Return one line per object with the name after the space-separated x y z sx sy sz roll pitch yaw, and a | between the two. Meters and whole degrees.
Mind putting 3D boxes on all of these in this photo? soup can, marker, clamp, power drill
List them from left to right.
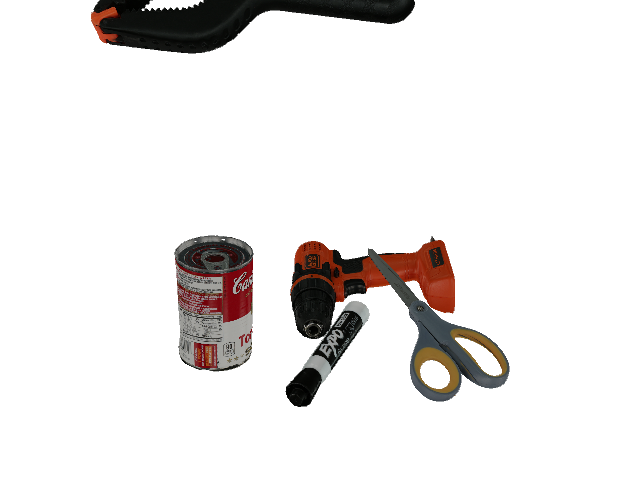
-0.094 0.056 0.942 0.068 0.102 0.068 2 25 -1 | soup can
-0.051 -0.177 0.725 0.210 0.165 0.036 -31 -18 -7 | clamp
0.005 0.077 0.732 0.020 0.020 0.121 0 25 24 | marker
0.058 0.052 1.234 0.187 0.057 0.184 -2 28 0 | power drill

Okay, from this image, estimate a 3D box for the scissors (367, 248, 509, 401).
0.084 0.080 0.991 0.096 0.016 0.202 -33 52 -30 | scissors
